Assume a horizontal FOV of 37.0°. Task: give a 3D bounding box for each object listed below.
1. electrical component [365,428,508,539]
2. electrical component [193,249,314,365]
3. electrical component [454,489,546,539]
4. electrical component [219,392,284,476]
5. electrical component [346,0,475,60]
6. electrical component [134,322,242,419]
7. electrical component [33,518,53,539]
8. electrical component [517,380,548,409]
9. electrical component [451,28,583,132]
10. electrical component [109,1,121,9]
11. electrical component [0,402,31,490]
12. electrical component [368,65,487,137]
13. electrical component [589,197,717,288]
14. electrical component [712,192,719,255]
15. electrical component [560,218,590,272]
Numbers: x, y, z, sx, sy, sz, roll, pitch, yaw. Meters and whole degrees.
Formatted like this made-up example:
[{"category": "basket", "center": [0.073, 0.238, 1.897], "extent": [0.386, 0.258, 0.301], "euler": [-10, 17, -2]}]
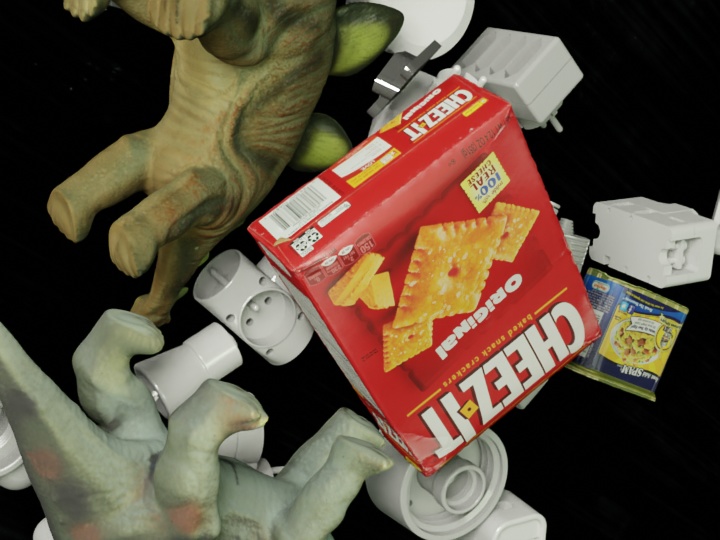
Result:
[{"category": "electrical component", "center": [0.065, 0.159, 0.840], "extent": [0.108, 0.060, 0.108], "euler": [-9, 110, -27]}, {"category": "electrical component", "center": [-0.060, 0.012, 0.731], "extent": [0.079, 0.044, 0.077], "euler": [-49, 123, -7]}, {"category": "electrical component", "center": [0.114, 0.234, 0.893], "extent": [0.054, 0.059, 0.095], "euler": [-8, 109, -27]}, {"category": "electrical component", "center": [-0.084, 0.152, 0.758], "extent": [0.074, 0.052, 0.138], "euler": [0, 106, -30]}, {"category": "electrical component", "center": [0.032, -0.182, 0.716], "extent": [0.080, 0.051, 0.080], "euler": [-9, 110, -27]}, {"category": "electrical component", "center": [-0.112, 0.065, 0.722], "extent": [0.065, 0.044, 0.044], "euler": [-33, 119, -22]}, {"category": "electrical component", "center": [-0.175, 0.202, 0.719], "extent": [0.054, 0.059, 0.095], "euler": [-29, 118, -18]}, {"category": "electrical component", "center": [0.136, 0.076, 0.865], "extent": [0.078, 0.040, 0.040], "euler": [-48, 122, -8]}, {"category": "electrical component", "center": [0.119, -0.126, 0.765], "extent": [0.047, 0.083, 0.075], "euler": [-48, 122, -8]}, {"category": "electrical component", "center": [-0.160, -0.186, 0.593], "extent": [0.138, 0.074, 0.052], "euler": [19, 96, -33]}, {"category": "electrical component", "center": [-0.230, 0.089, 0.651], "extent": [0.095, 0.059, 0.053], "euler": [39, 85, -33]}, {"category": "electrical component", "center": [0.059, -0.109, 0.721], "extent": [0.083, 0.075, 0.047], "euler": [21, 55, -10]}, {"category": "electrical component", "center": [0.236, -0.024, 0.861], "extent": [0.056, 0.089, 0.050], "euler": [-8, 110, -27]}, {"category": "electrical component", "center": [0.337, -0.102, 0.877], "extent": [0.105, 0.060, 0.186], "euler": [-22, 126, -70]}, {"category": "electrical component", "center": [0.152, -0.001, 0.848], "extent": [0.043, 0.043, 0.081], "euler": [10, 101, -32]}]
